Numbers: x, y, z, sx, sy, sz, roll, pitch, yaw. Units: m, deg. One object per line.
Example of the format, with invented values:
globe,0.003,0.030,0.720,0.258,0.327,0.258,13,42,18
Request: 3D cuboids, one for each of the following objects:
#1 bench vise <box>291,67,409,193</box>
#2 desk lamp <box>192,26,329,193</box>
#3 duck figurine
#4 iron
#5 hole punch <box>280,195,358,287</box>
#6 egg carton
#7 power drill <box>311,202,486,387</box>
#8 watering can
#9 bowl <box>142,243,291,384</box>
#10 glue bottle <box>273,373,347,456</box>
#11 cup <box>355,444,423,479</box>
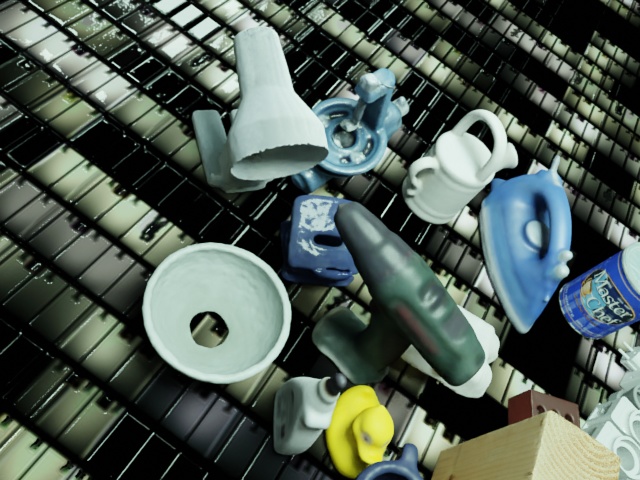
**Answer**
bench vise,0.057,-0.179,0.809,0.121,0.219,0.208,34,54,-1
desk lamp,-0.085,-0.146,0.731,0.118,0.213,0.203,-8,65,-27
duck figurine,0.054,0.215,0.658,0.078,0.086,0.104,15,56,-14
iron,0.334,0.000,0.872,0.119,0.141,0.258,13,57,-16
hole punch,0.007,0.003,0.759,0.109,0.091,0.101,7,59,-20
egg carton,0.164,0.138,0.761,0.150,0.069,0.107,31,54,-4
power drill,0.070,0.086,0.665,0.229,0.208,0.076,43,54,5
watering can,0.215,-0.117,0.857,0.173,0.194,0.101,-30,76,-34
bowl,-0.122,0.092,0.661,0.168,0.074,0.167,11,58,-17
glue bottle,-0.009,0.173,0.601,0.037,0.173,0.078,11,57,-17
cup,0.065,0.280,0.618,0.092,0.095,0.118,31,54,-3
